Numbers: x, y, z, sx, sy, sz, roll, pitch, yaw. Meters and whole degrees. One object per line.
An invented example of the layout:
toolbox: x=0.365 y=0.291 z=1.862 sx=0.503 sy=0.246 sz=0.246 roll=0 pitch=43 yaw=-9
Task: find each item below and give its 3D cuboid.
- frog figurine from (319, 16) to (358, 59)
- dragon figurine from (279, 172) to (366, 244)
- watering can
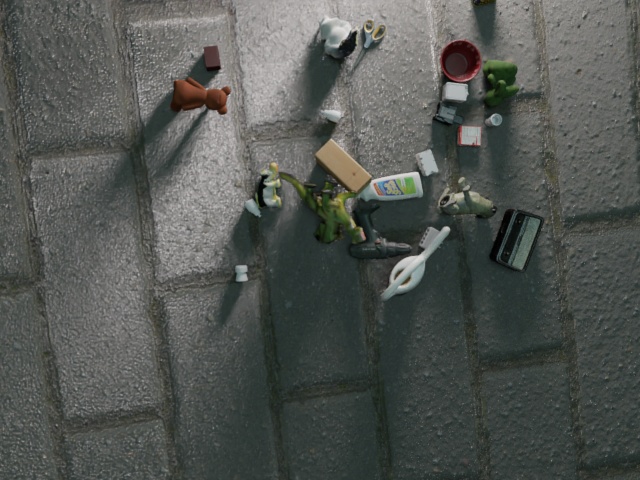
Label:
frog figurine: x=0.058 y=-0.754 z=1.915 sx=0.161 sy=0.122 sz=0.137 roll=35 pitch=98 yaw=30
dragon figurine: x=0.006 y=-0.094 z=1.872 sx=0.123 sy=0.413 sz=0.238 roll=-24 pitch=127 yaw=-45
watering can: x=0.346 y=0.098 z=1.884 sx=0.105 sy=0.222 sz=0.349 roll=44 pitch=86 yaw=11
